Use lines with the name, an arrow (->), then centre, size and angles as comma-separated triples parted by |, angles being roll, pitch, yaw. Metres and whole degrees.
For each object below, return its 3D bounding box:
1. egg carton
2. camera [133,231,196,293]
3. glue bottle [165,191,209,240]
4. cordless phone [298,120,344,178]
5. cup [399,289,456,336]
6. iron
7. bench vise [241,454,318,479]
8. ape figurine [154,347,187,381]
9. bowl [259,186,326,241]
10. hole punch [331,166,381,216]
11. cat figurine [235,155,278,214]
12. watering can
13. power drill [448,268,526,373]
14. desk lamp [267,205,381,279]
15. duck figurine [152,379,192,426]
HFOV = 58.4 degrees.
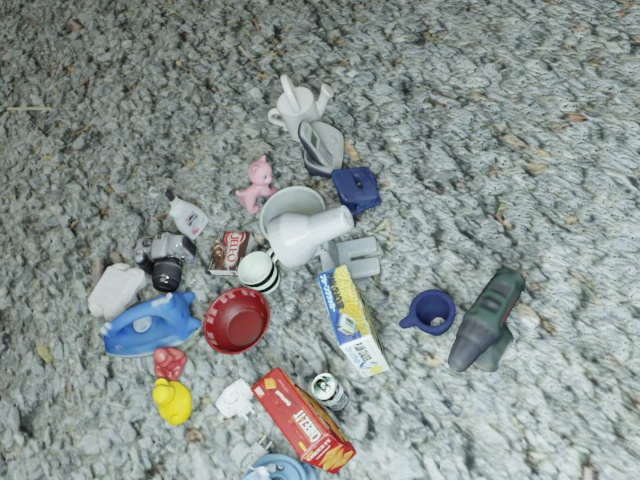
egg carton -> -0.505, 0.131, 1.429 | 0.107, 0.069, 0.150 | 15, 67, 24
camera -> -0.395, 0.055, 1.419 | 0.143, 0.101, 0.137 | -8, 60, 13
glue bottle -> -0.342, -0.071, 1.430 | 0.037, 0.173, 0.078 | 22, 70, 27
cordless phone -> -0.005, -0.254, 1.422 | 0.094, 0.185, 0.147 | -4, 61, 15
cup -> 0.222, 0.165, 1.173 | 0.117, 0.095, 0.091 | -24, 58, 3
iron -> -0.414, 0.194, 1.323 | 0.258, 0.142, 0.118 | -24, 58, 3
bench vise -> -0.109, 0.473, 1.028 | 0.121, 0.220, 0.207 | 33, 75, 30
ape figurine -> -0.345, 0.270, 1.289 | 0.078, 0.092, 0.076 | -26, 57, 2
bowl -> -0.058, -0.044, 1.387 | 0.167, 0.075, 0.167 | -7, 60, 13
hole punch -> 0.087, -0.128, 1.380 | 0.101, 0.091, 0.108 | -24, 58, 3
cat figurine -> -0.163, -0.148, 1.451 | 0.128, 0.118, 0.067 | -45, 59, -10
watering can -> -0.053, -0.354, 1.488 | 0.173, 0.194, 0.100 | -36, 58, -4
power drill -> 0.312, 0.172, 1.074 | 0.075, 0.209, 0.230 | 25, 71, 27
desk lamp -> 0.012, 0.004, 1.256 | 0.203, 0.214, 0.118 | -13, 59, 10
duck figurine -> -0.329, 0.348, 1.244 | 0.077, 0.086, 0.104 | -29, 57, 0
